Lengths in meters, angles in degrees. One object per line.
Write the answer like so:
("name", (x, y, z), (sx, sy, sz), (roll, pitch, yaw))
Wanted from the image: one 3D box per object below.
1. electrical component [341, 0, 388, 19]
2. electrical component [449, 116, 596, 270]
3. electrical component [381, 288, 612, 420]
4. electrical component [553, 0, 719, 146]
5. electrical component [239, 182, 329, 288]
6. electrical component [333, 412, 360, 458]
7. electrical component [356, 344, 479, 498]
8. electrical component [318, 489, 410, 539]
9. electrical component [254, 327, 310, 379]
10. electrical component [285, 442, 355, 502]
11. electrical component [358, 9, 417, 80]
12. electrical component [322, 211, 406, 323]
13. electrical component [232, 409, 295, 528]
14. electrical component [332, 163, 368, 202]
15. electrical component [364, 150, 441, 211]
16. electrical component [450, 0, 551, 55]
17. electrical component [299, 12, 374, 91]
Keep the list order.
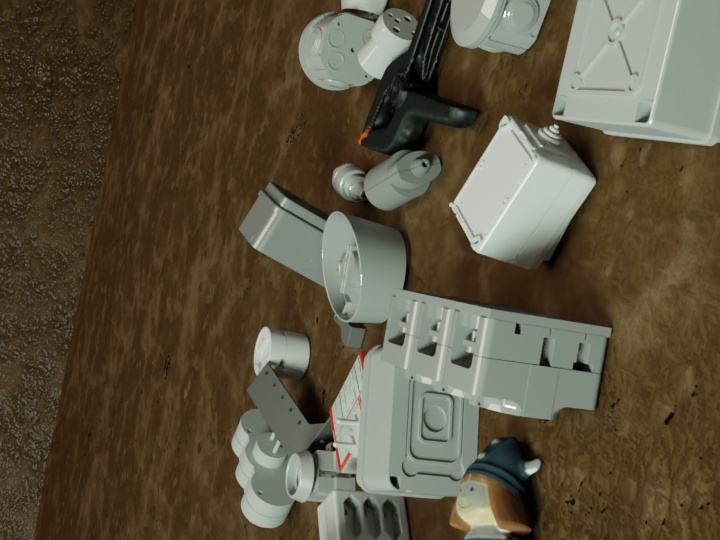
("electrical component", (0.003, -0.306, 1.132), (0.079, 0.044, 0.077), (-161, 80, -68))
("electrical component", (0.117, -0.057, 0.741), (0.096, 0.061, 0.061), (-59, 29, 26))
("electrical component", (0.085, 0.055, 0.726), (0.150, 0.089, 0.061), (-169, 89, -68))
("electrical component", (0.173, -0.134, 0.634), (0.109, 0.056, 0.108), (-153, 74, -67))
("electrical component", (-0.053, -0.031, 1.060), (0.057, 0.113, 0.078), (-58, 26, 6))
("electrical component", (0.014, 0.137, 0.882), (0.047, 0.077, 0.065), (171, 107, -67))
("electrical component", (0.044, 0.115, 0.820), (0.057, 0.078, 0.113), (-22, 62, 61))
("electrical component", (-0.004, 0.224, 0.908), (0.076, 0.066, 0.047), (125, 147, -47))
("electrical component", (-0.085, 0.093, 1.181), (0.055, 0.047, 0.055), (-170, 90, -68))
("electrical component", (-0.037, 0.195, 1.012), (0.048, 0.055, 0.066), (135, 139, -55))
("electrical component", (0.029, -0.217, 1.033), (0.055, 0.045, 0.045), (128, 145, -49))
("electrical component", (0.000, 0.000, 0.989), (0.099, 0.064, 0.099), (-170, 90, -68))
("electrical component", (-0.100, 0.201, 1.165), (0.138, 0.052, 0.073), (-108, 35, -48))
("electrical component", (-0.005, -0.084, 1.074), (0.061, 0.035, 0.035), (47, 124, 60))
("electrical component", (0.039, -0.083, 0.955), (0.081, 0.043, 0.043), (156, 121, -64))
("electrical component", (0.107, -0.208, 0.831), (0.080, 0.051, 0.080), (-171, 90, -68))
("electrical component", (-0.018, -0.225, 1.105), (0.051, 0.080, 0.080), (18, 98, 62))
